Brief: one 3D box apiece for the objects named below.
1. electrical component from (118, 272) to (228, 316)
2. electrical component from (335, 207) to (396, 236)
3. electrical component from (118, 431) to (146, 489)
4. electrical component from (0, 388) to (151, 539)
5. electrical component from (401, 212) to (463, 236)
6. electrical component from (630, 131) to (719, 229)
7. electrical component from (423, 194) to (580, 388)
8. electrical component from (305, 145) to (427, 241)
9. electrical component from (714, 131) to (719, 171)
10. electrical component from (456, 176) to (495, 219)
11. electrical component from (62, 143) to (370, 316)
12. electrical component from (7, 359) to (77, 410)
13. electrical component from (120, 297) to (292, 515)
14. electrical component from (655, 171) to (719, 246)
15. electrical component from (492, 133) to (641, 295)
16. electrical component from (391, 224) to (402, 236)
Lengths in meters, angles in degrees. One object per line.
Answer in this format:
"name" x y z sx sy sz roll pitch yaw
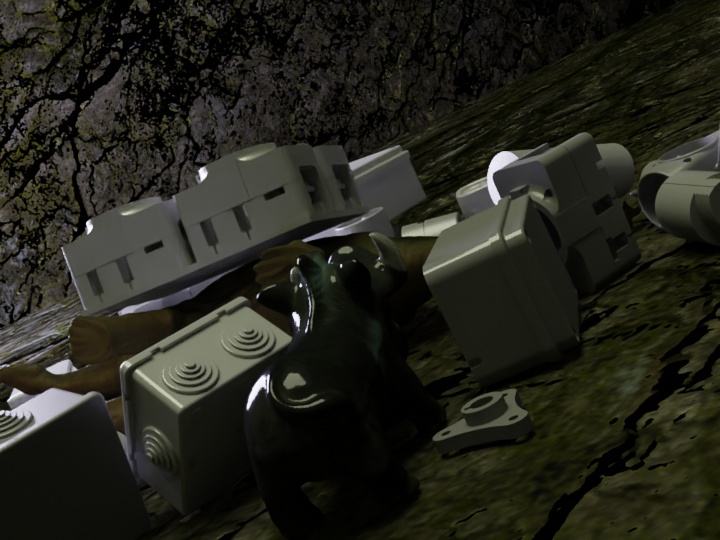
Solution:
"electrical component" -0.107 0.040 0.883 0.150 0.089 0.062 -28 10 -21
"electrical component" 0.000 0.000 0.874 0.079 0.077 0.043 -28 10 -19
"electrical component" -0.186 0.139 0.673 0.079 0.043 0.077 -16 13 46
"electrical component" -0.172 0.120 0.575 0.048 0.099 0.100 4 27 45
"electrical component" 0.065 -0.017 0.876 0.047 0.055 0.055 -18 10 14
"electrical component" 0.222 -0.061 0.746 0.077 0.044 0.079 -29 10 -27
"electrical component" 0.083 0.008 0.609 0.057 0.078 0.113 -25 8 16
"electrical component" -0.016 -0.058 0.962 0.109 0.056 0.109 -31 11 -36
"electrical component" 0.268 -0.089 0.676 0.062 0.096 0.061 -30 38 -31
"electrical component" 0.135 -0.055 0.894 0.095 0.059 0.053 -23 9 10
"electrical component" -0.102 -0.032 0.755 0.186 0.060 0.105 -22 -2 22
"electrical component" -0.261 0.118 0.934 0.061 0.061 0.096 -26 9 -11
"electrical component" -0.081 0.077 0.599 0.048 0.099 0.100 32 45 31
"electrical component" 0.211 -0.036 0.636 0.043 0.043 0.081 -25 9 -4
"electrical component" 0.128 -0.032 0.681 0.056 0.089 0.050 -30 11 -31
"electrical component" 0.001 -0.001 0.953 0.095 0.053 0.059 -28 10 -20
